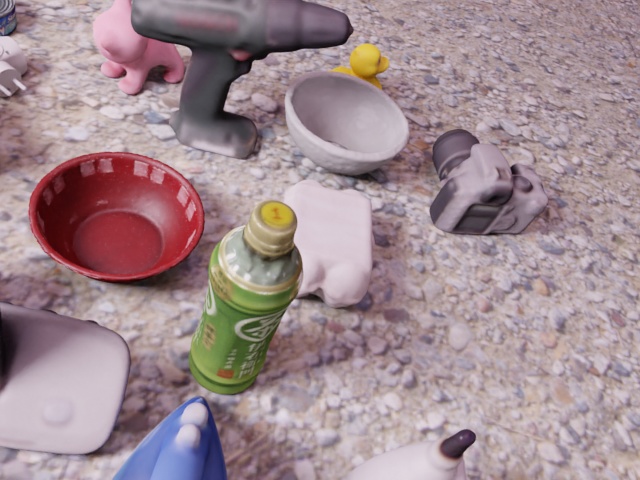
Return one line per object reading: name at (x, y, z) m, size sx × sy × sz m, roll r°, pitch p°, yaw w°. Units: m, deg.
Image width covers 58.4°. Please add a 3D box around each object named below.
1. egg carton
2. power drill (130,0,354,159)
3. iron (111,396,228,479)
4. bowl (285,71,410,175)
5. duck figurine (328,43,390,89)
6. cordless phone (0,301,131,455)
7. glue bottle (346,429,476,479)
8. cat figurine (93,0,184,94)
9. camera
egg carton at (0.006, 0.002, 0.631) m, size 0.107 × 0.069 × 0.150 m, roll 12°, pitch 50°, yaw -11°
power drill at (-0.099, -0.197, 0.658) m, size 0.230 × 0.208 × 0.075 m, roll 12°, pitch 49°, yaw -11°
iron at (-0.108, 0.198, 0.381) m, size 0.119 × 0.141 × 0.258 m, roll 16°, pitch 49°, yaw -8°
bowl at (0.027, -0.141, 0.751) m, size 0.168 × 0.074 × 0.167 m, roll 11°, pitch 50°, yaw -13°
duck figurine at (0.054, -0.247, 0.839) m, size 0.105 × 0.086 × 0.077 m, roll -9°, pitch 56°, yaw -27°
cordless phone at (-0.212, 0.077, 0.409) m, size 0.148 × 0.185 × 0.094 m, roll 12°, pitch 50°, yaw -12°
glue bottle at (0.076, 0.182, 0.443) m, size 0.078 × 0.173 × 0.037 m, roll 13°, pitch 49°, yaw -11°
cat figurine at (-0.227, -0.249, 0.710) m, size 0.067 × 0.117 × 0.128 m, roll 43°, pitch 51°, yaw 16°
camera at (0.215, -0.087, 0.763) m, size 0.143 × 0.100 × 0.136 m, roll 2°, pitch 52°, yaw -20°
